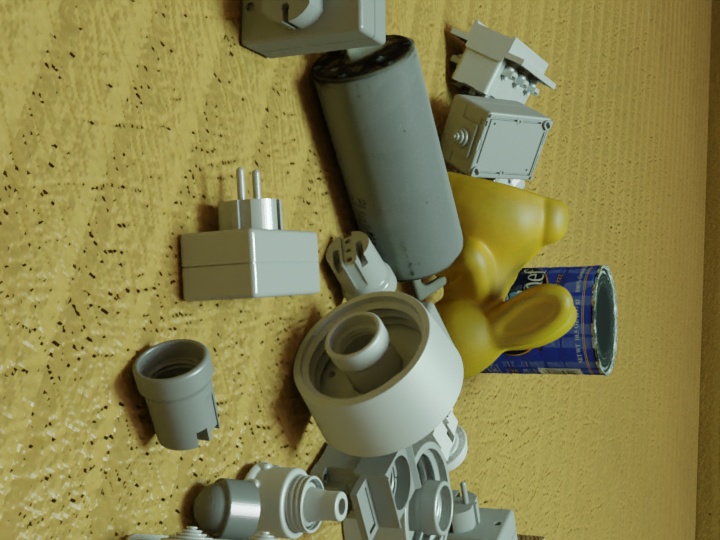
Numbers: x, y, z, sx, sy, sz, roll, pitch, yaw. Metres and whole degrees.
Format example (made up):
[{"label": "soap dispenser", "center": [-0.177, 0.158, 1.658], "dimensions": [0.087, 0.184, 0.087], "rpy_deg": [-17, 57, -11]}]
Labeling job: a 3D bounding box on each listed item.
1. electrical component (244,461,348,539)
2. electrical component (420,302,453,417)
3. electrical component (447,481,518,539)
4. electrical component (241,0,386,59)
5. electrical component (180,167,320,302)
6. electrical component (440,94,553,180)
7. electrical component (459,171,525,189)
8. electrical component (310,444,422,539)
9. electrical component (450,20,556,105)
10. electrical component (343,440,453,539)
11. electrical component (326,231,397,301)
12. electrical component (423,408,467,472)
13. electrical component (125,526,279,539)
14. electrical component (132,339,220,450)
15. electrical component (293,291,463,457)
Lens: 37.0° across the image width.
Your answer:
[{"label": "electrical component", "center": [-0.039, 0.141, 0.650], "dimensions": [0.048, 0.062, 0.048], "rpy_deg": [-2, 90, -66]}, {"label": "electrical component", "center": [0.033, 0.061, 0.817], "dimensions": [0.096, 0.062, 0.061], "rpy_deg": [61, 36, -46]}, {"label": "electrical component", "center": [0.081, 0.207, 0.889], "dimensions": [0.047, 0.083, 0.075], "rpy_deg": [-44, 128, -59]}, {"label": "electrical component", "center": [-0.037, -0.163, 0.650], "dimensions": [0.076, 0.083, 0.047], "rpy_deg": [8, 82, -66]}, {"label": "electrical component", "center": [-0.063, -0.022, 0.627], "dimensions": [0.083, 0.047, 0.075], "rpy_deg": [-1, 88, -67]}, {"label": "electrical component", "center": [0.115, -0.123, 0.982], "dimensions": [0.096, 0.061, 0.061], "rpy_deg": [-1, 118, -37]}, {"label": "electrical component", "center": [0.137, -0.079, 1.064], "dimensions": [0.079, 0.044, 0.077], "rpy_deg": [-48, 136, -25]}, {"label": "electrical component", "center": [0.003, 0.145, 0.741], "dimensions": [0.081, 0.064, 0.042], "rpy_deg": [-52, 133, -55]}, {"label": "electrical component", "center": [0.137, -0.194, 1.056], "dimensions": [0.063, 0.079, 0.121], "rpy_deg": [-64, 158, 9]}, {"label": "electrical component", "center": [0.036, 0.179, 0.819], "dimensions": [0.108, 0.060, 0.108], "rpy_deg": [-2, 90, -66]}, {"label": "electrical component", "center": [0.000, 0.000, 0.777], "dimensions": [0.046, 0.040, 0.040], "rpy_deg": [59, 37, -39]}, {"label": "electrical component", "center": [0.060, 0.137, 0.895], "dimensions": [0.055, 0.048, 0.066], "rpy_deg": [59, 37, -35]}, {"label": "electrical component", "center": [-0.073, 0.180, 0.539], "dimensions": [0.100, 0.048, 0.099], "rpy_deg": [12, 74, -29]}, {"label": "electrical component", "center": [-0.094, 0.065, 0.562], "dimensions": [0.040, 0.040, 0.046], "rpy_deg": [-55, 143, -53]}, {"label": "electrical component", "center": [0.007, 0.062, 0.711], "dimensions": [0.060, 0.108, 0.108], "rpy_deg": [59, 37, -37]}]
